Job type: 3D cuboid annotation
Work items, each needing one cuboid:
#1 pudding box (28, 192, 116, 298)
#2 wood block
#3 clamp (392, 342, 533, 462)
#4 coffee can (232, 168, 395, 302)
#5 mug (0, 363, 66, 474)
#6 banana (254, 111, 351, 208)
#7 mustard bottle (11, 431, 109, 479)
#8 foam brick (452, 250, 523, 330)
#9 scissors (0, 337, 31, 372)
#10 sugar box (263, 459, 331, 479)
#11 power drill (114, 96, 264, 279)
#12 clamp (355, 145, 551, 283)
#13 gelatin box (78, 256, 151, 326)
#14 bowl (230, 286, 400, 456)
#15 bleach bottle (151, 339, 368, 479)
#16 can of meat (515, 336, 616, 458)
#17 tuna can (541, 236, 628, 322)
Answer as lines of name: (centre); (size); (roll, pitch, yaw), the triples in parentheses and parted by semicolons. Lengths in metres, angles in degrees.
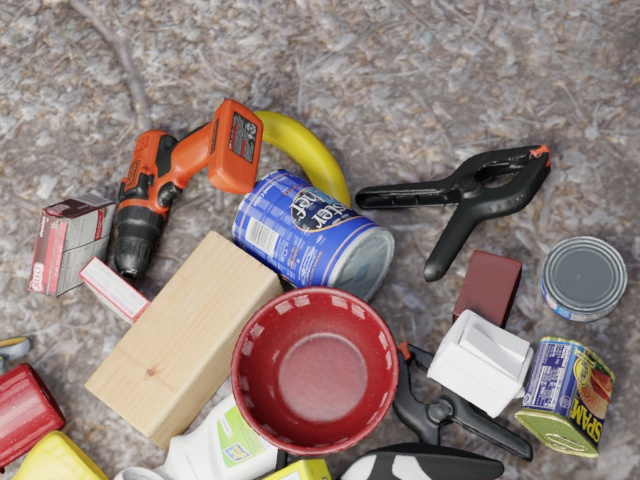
pudding box: (-0.264, 0.004, 1.141); (0.039, 0.113, 0.090); (18, 106, 13)
wood block: (-0.136, 0.105, 1.109); (0.091, 0.090, 0.206); (34, 76, 18)
clamp: (0.116, 0.185, 1.068); (0.120, 0.039, 0.171); (-34, 65, -12)
coffee can: (-0.007, 0.001, 1.114); (0.140, 0.102, 0.102); (32, 75, 29)
mug: (-0.323, 0.177, 1.115); (0.081, 0.093, 0.117); (-33, 32, -11)
banana: (-0.025, -0.092, 1.205); (0.198, 0.037, 0.069); (38, 95, 21)
mustard bottle: (-0.303, 0.289, 1.067); (0.191, 0.058, 0.096); (-43, 101, -9)
foam brick: (0.173, 0.059, 1.104); (0.053, 0.051, 0.078); (17, 71, 16)
scissors: (-0.410, 0.143, 1.143); (0.201, 0.096, 0.016); (-16, 104, -1)
sugar box: (-0.059, 0.279, 0.984); (0.176, 0.048, 0.093); (-32, 66, 27)
power drill: (-0.148, -0.060, 1.146); (0.188, 0.057, 0.184); (-20, 53, 38)
clamp: (0.159, -0.039, 1.133); (0.210, 0.036, 0.165); (-22, 42, -6)
gelatin box: (-0.210, 0.064, 1.145); (0.089, 0.073, 0.030); (36, 76, 20)
bowl: (-0.002, 0.128, 1.025); (0.162, 0.055, 0.162); (-3, 73, 9)
bleach bottle: (-0.061, 0.182, 1.082); (0.251, 0.068, 0.102); (-28, 67, -1)
can of meat: (0.239, 0.151, 1.030); (0.058, 0.102, 0.084); (2, 61, 41)
tuna can: (0.272, 0.041, 1.106); (0.086, 0.033, 0.086); (-3, 68, 7)
